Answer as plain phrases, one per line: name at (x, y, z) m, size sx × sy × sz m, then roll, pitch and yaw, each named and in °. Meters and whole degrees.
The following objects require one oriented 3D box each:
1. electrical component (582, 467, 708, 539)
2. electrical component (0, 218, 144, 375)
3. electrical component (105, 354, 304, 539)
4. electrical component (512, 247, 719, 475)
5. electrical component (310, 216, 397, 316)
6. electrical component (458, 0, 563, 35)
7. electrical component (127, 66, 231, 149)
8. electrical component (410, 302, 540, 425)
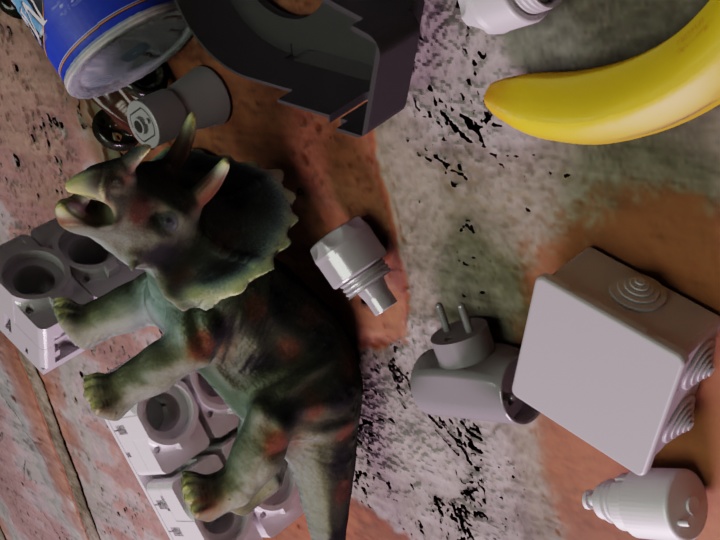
electrical component at (0.162, 0.134, 0.620) m, size 0.078 × 0.040 × 0.040 m, roll -11°, pitch 107°, yaw 51°
electrical component at (-0.216, 0.000, 0.854) m, size 0.089 × 0.150 × 0.061 m, roll 40°, pitch 141°, yaw 22°
electrical component at (-0.131, 0.148, 0.902) m, size 0.060 × 0.105 × 0.186 m, roll -17°, pitch 103°, yaw 52°
electrical component at (0.137, 0.046, 0.579) m, size 0.100 × 0.048 × 0.099 m, roll 32°, pitch 136°, yaw 30°
electrical component at (0.000, 0.000, 0.703) m, size 0.062 × 0.043 × 0.043 m, roll 55°, pitch 143°, yaw 1°
electrical component at (0.079, -0.139, 0.516) m, size 0.062 × 0.043 × 0.043 m, roll -6°, pitch 111°, yaw 48°
electrical component at (-0.128, -0.111, 0.749) m, size 0.044 × 0.065 × 0.044 m, roll 28°, pitch 134°, yaw 33°
electrical component at (0.067, 0.056, 0.667) m, size 0.077 × 0.043 × 0.079 m, roll -2°, pitch 114°, yaw 49°
